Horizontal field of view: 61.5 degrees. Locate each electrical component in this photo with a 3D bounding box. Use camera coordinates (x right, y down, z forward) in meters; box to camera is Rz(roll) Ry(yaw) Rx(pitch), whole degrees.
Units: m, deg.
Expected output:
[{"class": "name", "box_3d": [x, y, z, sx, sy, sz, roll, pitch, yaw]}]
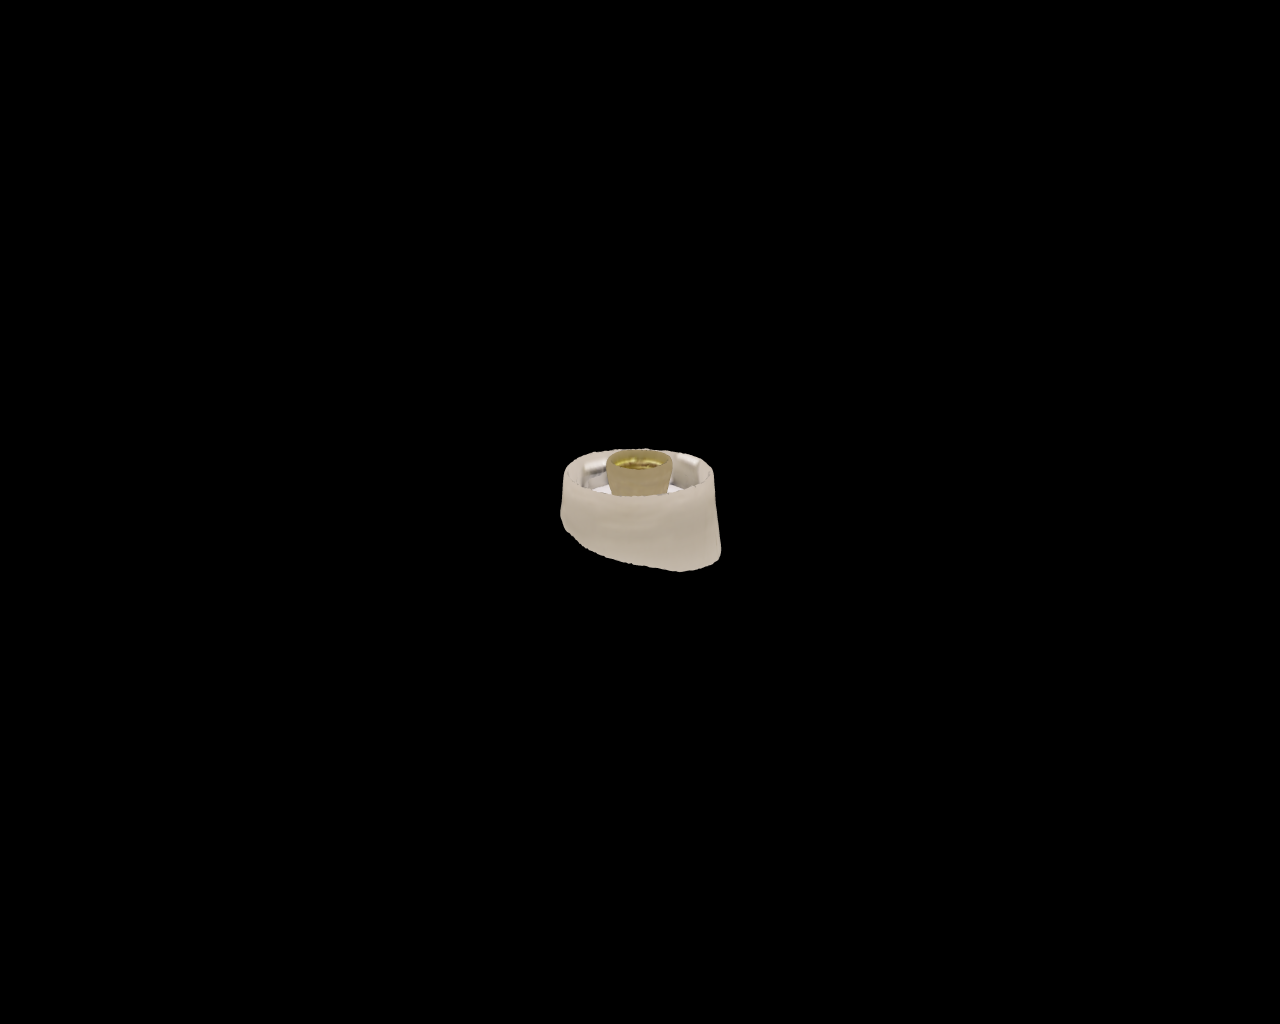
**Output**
[{"class": "electrical component", "box_3d": [0.001, -0.003, 0.650, 0.099, 0.064, 0.099, 0, 20, 0]}]
